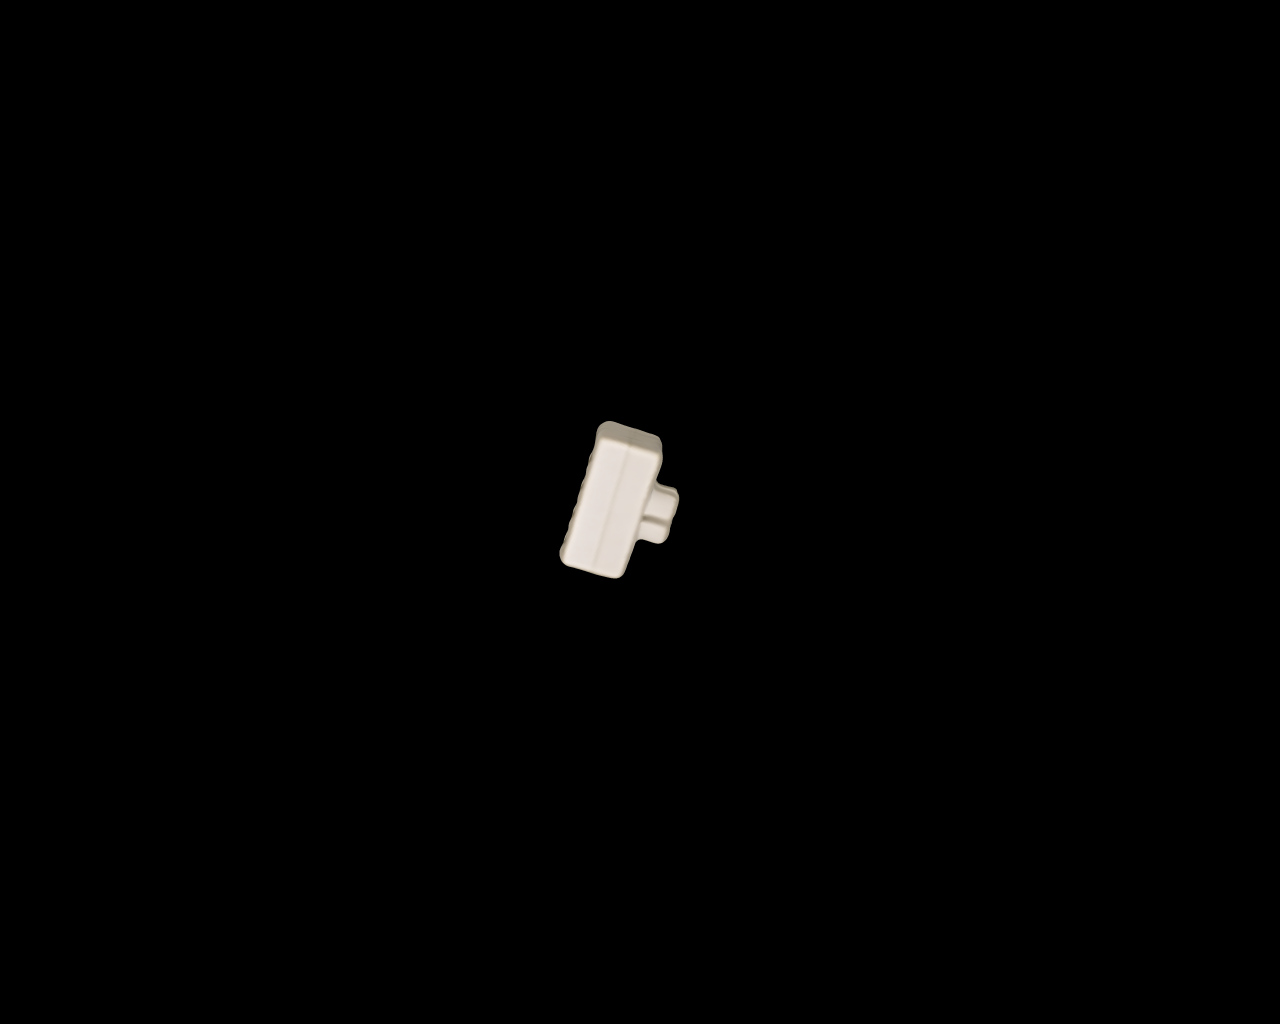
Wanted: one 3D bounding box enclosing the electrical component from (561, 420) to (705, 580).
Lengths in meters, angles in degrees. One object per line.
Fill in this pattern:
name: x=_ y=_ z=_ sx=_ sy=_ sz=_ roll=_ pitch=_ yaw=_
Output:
electrical component: x=0.001 y=-0.003 z=0.650 sx=0.076 sy=0.083 sz=0.047 roll=17 pitch=16 yaw=-5
